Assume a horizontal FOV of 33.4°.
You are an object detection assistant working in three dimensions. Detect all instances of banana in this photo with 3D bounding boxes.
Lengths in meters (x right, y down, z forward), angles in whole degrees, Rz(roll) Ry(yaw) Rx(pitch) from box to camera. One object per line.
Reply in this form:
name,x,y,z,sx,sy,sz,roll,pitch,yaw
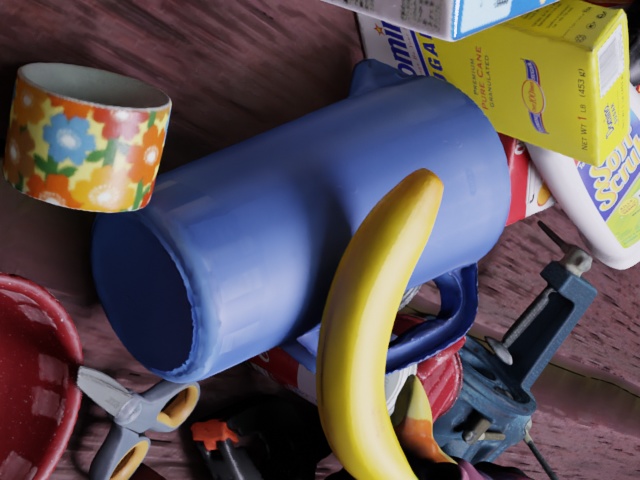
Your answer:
banana,0.031,0.059,0.572,0.069,0.037,0.198,-9,112,-18

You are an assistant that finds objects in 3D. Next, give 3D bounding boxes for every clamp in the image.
clamp,-0.019,0.162,0.777,0.209,0.036,0.164,48,44,-43

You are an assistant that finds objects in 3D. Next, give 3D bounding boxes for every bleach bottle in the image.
bleach bottle,0.193,-0.072,0.783,0.102,0.068,0.250,-45,137,9

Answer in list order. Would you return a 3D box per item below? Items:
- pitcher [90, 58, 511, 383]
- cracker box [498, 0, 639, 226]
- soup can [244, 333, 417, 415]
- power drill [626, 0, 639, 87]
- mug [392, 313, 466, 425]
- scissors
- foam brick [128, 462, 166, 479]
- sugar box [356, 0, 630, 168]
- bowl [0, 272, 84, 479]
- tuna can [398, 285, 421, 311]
pitcher,-0.004,0.001,0.629,0.242,0.149,0.145,-24,140,-40
cracker box,0.190,-0.118,0.871,0.213,0.072,0.164,-20,124,-45
soup can,0.006,0.078,0.719,0.068,0.102,0.068,-31,134,-39
power drill,0.292,-0.135,0.879,0.184,0.057,0.187,-46,140,-24
mug,0.059,0.104,0.784,0.117,0.093,0.081,-38,180,27
scissors,-0.118,0.108,0.595,0.096,0.016,0.201,-54,166,3
foam brick,-0.112,0.194,0.679,0.052,0.051,0.078,-34,135,-37
sugar box,0.103,-0.115,0.662,0.048,0.176,0.093,-47,141,-27
bowl,-0.191,0.080,0.500,0.161,0.055,0.162,-31,133,-40
tuna can,0.050,0.010,0.796,0.086,0.034,0.086,-31,133,-40
